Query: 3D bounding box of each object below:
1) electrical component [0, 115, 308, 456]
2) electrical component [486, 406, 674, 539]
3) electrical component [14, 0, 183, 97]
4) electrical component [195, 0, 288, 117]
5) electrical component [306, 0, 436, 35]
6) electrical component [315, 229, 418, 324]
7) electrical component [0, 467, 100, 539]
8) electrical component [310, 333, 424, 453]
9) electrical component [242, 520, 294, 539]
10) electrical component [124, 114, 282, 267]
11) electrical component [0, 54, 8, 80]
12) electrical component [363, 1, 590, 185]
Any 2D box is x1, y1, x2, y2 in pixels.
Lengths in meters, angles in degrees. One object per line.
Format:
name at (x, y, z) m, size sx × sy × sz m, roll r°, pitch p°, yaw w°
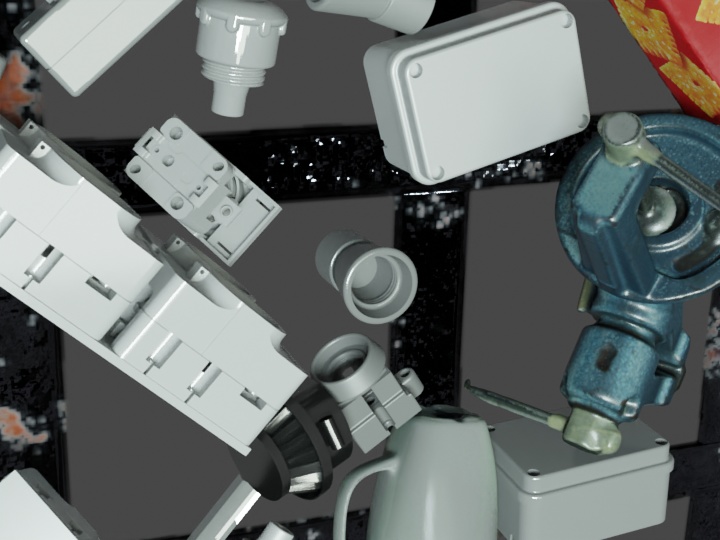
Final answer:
electrical component at (-0.120, 0.002, 0.547) m, size 0.186 × 0.105 × 0.060 m, roll 41°, pitch 89°, yaw -27°
electrical component at (0.140, 0.134, 0.710) m, size 0.113 × 0.078 × 0.057 m, roll -9°, pitch 113°, yaw -19°
electrical component at (-0.138, -0.142, 0.525) m, size 0.083 × 0.047 × 0.075 m, roll -44°, pitch 117°, yaw -4°
electrical component at (-0.066, -0.113, 0.567) m, size 0.048 × 0.048 × 0.062 m, roll 2°, pitch 113°, yaw -23°
electrical component at (0.008, -0.153, 0.586) m, size 0.065 × 0.044 × 0.044 m, roll 12°, pitch 102°, yaw -30°
electrical component at (0.000, 0.000, 0.617) m, size 0.044 × 0.065 × 0.044 m, roll -7°, pitch 109°, yaw -21°
electrical component at (-0.210, 0.189, 0.578) m, size 0.150 × 0.061 × 0.089 m, roll -42°, pitch 89°, yaw -11°
electrical component at (0.000, 0.072, 0.652) m, size 0.066 × 0.048 × 0.055 m, roll -37°, pitch 124°, yaw -7°
electrical component at (-0.065, 0.185, 0.663) m, size 0.048 × 0.048 × 0.062 m, roll 36°, pitch 84°, yaw -27°
electrical component at (-0.086, -0.045, 0.561) m, size 0.081 × 0.064 × 0.042 m, roll 41°, pitch 89°, yaw 14°
electrical component at (-0.202, -0.082, 0.523) m, size 0.040 × 0.040 × 0.078 m, roll 21°, pitch 98°, yaw -26°
electrical component at (0.068, -0.103, 0.616) m, size 0.113 × 0.057 × 0.078 m, roll -21°, pitch 113°, yaw -15°
